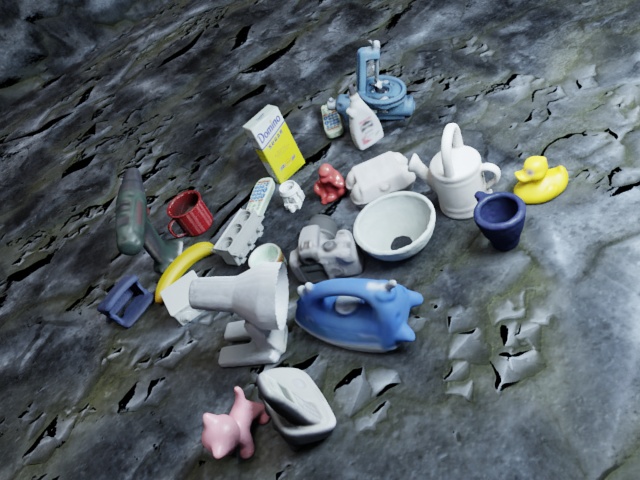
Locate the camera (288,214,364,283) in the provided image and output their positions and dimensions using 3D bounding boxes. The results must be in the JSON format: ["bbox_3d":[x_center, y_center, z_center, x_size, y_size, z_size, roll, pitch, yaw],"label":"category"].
[{"bbox_3d":[0.011,0.004,1.180,0.143,0.101,0.137,-10,46,18],"label":"camera"}]

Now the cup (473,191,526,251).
[{"bbox_3d":[0.328,-0.034,1.060,0.092,0.095,0.117,-32,43,-4],"label":"cup"}]

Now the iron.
[{"bbox_3d":[0.044,0.114,1.027,0.257,0.142,0.119,-1,49,26],"label":"iron"}]

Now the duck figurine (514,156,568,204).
[{"bbox_3d":[0.424,-0.126,1.106,0.104,0.086,0.077,-20,43,9],"label":"duck figurine"}]

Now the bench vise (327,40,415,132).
[{"bbox_3d":[0.111,-0.367,1.398,0.207,0.220,0.121,-23,43,5],"label":"bench vise"}]

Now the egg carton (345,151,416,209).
[{"bbox_3d":[0.133,-0.132,1.272,0.150,0.070,0.107,-24,43,5],"label":"egg carton"}]

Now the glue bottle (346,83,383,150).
[{"bbox_3d":[0.096,-0.302,1.377,0.078,0.174,0.037,-36,43,-9],"label":"glue bottle"}]

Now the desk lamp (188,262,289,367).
[{"bbox_3d":[-0.131,0.135,1.042,0.202,0.214,0.118,-11,45,18],"label":"desk lamp"}]

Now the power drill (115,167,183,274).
[{"bbox_3d":[-0.408,-0.031,1.347,0.075,0.209,0.229,-18,43,10],"label":"power drill"}]

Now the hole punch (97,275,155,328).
[{"bbox_3d":[-0.453,0.132,1.300,0.100,0.091,0.109,14,57,36],"label":"hole punch"}]

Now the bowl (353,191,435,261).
[{"bbox_3d":[0.155,-0.015,1.145,0.167,0.075,0.167,-14,44,15],"label":"bowl"}]

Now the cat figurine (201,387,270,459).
[{"bbox_3d":[-0.150,0.309,0.956,0.067,0.118,0.128,2,50,28],"label":"cat figurine"}]

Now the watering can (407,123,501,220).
[{"bbox_3d":[0.259,-0.139,1.122,0.172,0.195,0.101,-13,45,16],"label":"watering can"}]

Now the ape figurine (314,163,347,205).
[{"bbox_3d":[0.021,-0.136,1.316,0.077,0.092,0.076,12,56,35],"label":"ape figurine"}]

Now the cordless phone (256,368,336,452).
[{"bbox_3d":[-0.060,0.243,0.923,0.094,0.185,0.147,-36,43,-8],"label":"cordless phone"}]
